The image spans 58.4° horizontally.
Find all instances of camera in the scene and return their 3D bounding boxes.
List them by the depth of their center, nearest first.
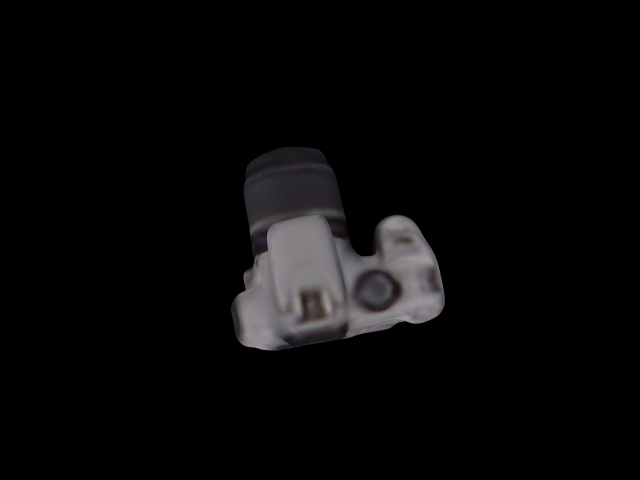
[{"bbox_3d":[0.004,0.001,0.400,0.143,0.101,0.137,-11,78,-2],"label":"camera"}]
